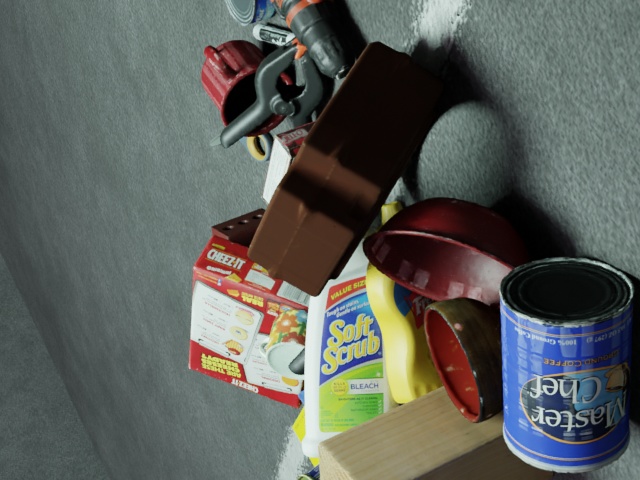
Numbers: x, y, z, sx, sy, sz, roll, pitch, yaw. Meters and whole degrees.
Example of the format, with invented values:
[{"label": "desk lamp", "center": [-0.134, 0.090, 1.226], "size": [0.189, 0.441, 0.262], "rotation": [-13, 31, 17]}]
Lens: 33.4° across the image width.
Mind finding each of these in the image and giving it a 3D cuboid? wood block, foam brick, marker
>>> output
[{"label": "wood block", "center": [0.110, 0.203, 0.985], "size": [0.090, 0.205, 0.091], "rotation": [39, 142, 48]}, {"label": "foam brick", "center": [-0.096, -0.001, 1.409], "size": [0.053, 0.078, 0.051], "rotation": [30, 136, 55]}, {"label": "marker", "center": [-0.039, -0.225, 1.190], "size": [0.121, 0.020, 0.020], "rotation": [29, 134, 54]}]

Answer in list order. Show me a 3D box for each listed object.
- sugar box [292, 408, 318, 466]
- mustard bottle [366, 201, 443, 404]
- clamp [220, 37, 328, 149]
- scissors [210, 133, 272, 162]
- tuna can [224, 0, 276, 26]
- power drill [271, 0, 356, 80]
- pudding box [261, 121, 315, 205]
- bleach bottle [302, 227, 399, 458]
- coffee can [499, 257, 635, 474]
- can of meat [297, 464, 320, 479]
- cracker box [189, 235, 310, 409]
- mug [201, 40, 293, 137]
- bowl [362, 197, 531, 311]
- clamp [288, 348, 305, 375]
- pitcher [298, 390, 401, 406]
[{"label": "sugar box", "center": [0.029, 0.301, 1.419], "size": [0.176, 0.048, 0.093], "rotation": [60, 154, 22]}, {"label": "mustard bottle", "center": [0.092, 0.056, 1.041], "size": [0.058, 0.096, 0.191], "rotation": [-5, 103, 54]}, {"label": "clamp", "center": [-0.048, -0.151, 1.172], "size": [0.039, 0.120, 0.171], "rotation": [-90, 6, -50]}, {"label": "scissors", "center": [-0.103, -0.126, 1.401], "size": [0.096, 0.016, 0.202], "rotation": [65, 155, 9]}, {"label": "tuna can", "center": [-0.081, -0.289, 1.209], "size": [0.086, 0.033, 0.086], "rotation": [45, 146, 43]}, {"label": "power drill", "center": [-0.001, -0.271, 1.029], "size": [0.184, 0.057, 0.188], "rotation": [61, 154, 18]}, {"label": "pudding box", "center": [-0.011, -0.081, 1.156], "size": [0.039, 0.089, 0.114], "rotation": [56, 152, 26]}, {"label": "bleach bottle", "center": [0.025, 0.088, 1.080], "size": [0.068, 0.102, 0.251], "rotation": [47, -141, -87]}, {"label": "coffee can", "center": [0.196, 0.099, 0.852], "size": [0.103, 0.102, 0.140], "rotation": [34, 138, 52]}, {"label": "can of meat", "center": [0.036, 0.292, 1.232], "size": [0.102, 0.083, 0.057], "rotation": [47, 148, 15]}, {"label": "cracker box", "center": [-0.081, 0.108, 1.382], "size": [0.164, 0.072, 0.214], "rotation": [19, 139, 9]}, {"label": "mug", "center": [-0.094, -0.185, 1.234], "size": [0.117, 0.093, 0.082], "rotation": [35, -166, -47]}, {"label": "bowl", "center": [0.121, 0.008, 0.937], "size": [0.162, 0.162, 0.055], "rotation": [-26, 40, 65]}, {"label": "clamp", "center": [0.037, 0.056, 1.167], "size": [0.210, 0.036, 0.164], "rotation": [-16, 72, 44]}, {"label": "pitcher", "center": [0.094, 0.234, 1.154], "size": [0.243, 0.145, 0.149], "rotation": [61, 176, 10]}]
